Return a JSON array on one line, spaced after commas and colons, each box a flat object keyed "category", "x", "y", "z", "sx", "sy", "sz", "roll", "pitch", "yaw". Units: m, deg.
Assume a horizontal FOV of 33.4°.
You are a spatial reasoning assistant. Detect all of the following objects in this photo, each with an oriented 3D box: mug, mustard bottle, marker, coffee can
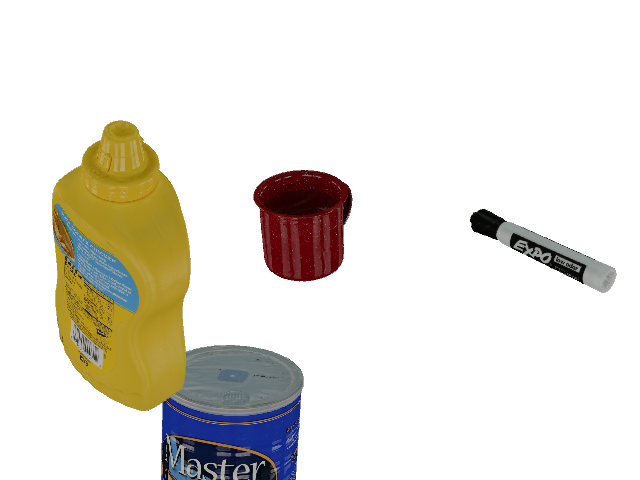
[{"category": "mug", "x": -0.010, "y": -0.018, "z": 1.075, "sx": 0.093, "sy": 0.081, "sz": 0.117, "roll": 23, "pitch": 41, "yaw": 34}, {"category": "mustard bottle", "x": -0.116, "y": 0.010, "z": 0.620, "sx": 0.058, "sy": 0.192, "sz": 0.096, "roll": -30, "pitch": 58, "yaw": -33}, {"category": "marker", "x": 0.156, "y": 0.005, "z": 0.766, "sx": 0.020, "sy": 0.020, "sz": 0.121, "roll": 0, "pitch": 22, "yaw": -46}, {"category": "coffee can", "x": -0.067, "y": 0.162, "z": 0.790, "sx": 0.103, "sy": 0.140, "sz": 0.103, "roll": 3, "pitch": 18, "yaw": -1}]
